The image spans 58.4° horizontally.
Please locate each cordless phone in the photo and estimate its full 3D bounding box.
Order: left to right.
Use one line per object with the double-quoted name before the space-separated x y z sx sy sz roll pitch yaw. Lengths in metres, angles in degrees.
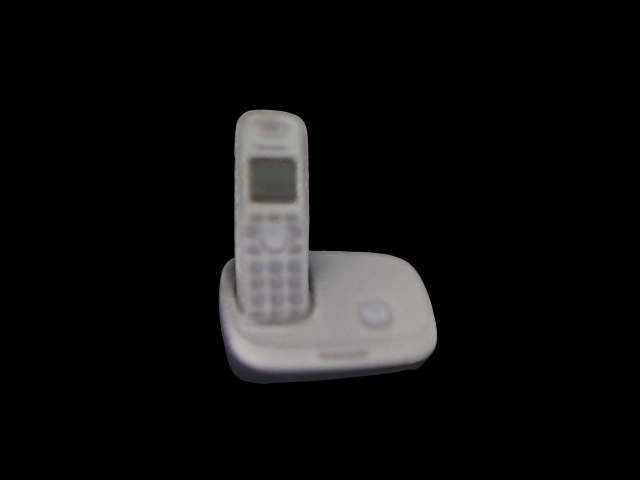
"cordless phone" 0.004 0.001 0.400 0.148 0.185 0.094 0 0 -15
